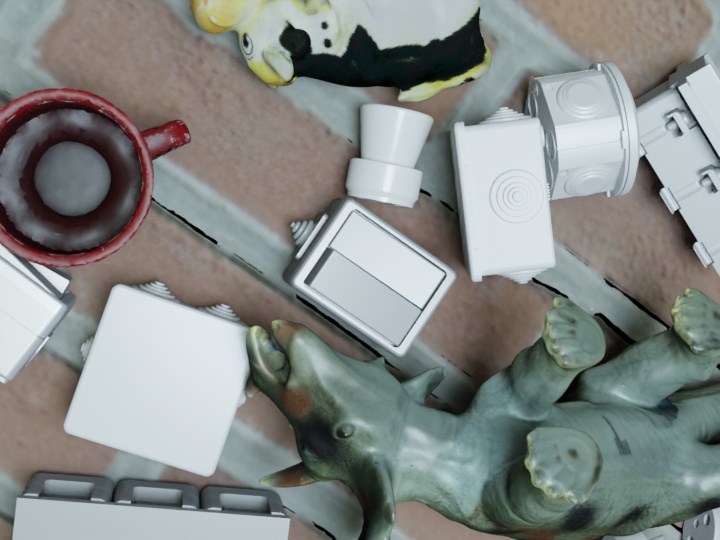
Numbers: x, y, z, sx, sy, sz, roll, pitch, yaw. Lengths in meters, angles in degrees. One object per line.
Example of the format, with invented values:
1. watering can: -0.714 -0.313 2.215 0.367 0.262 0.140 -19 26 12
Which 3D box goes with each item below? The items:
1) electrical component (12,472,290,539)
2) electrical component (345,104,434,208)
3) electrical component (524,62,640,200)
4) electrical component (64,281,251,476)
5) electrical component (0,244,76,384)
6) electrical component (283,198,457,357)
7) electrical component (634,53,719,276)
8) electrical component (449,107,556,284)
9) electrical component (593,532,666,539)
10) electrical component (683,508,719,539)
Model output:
1. electrical component: -0.122 0.172 0.624 0.150 0.062 0.089 7 92 -10
2. electrical component: 0.017 -0.068 0.641 0.045 0.045 0.055 11 92 -10
3. electrical component: 0.132 -0.081 0.643 0.051 0.080 0.080 -9 95 -4
4. electrical component: -0.114 0.061 0.625 0.100 0.048 0.099 20 90 -10
5. electrical component: -0.212 0.008 0.599 0.096 0.062 0.061 38 87 -9
6. electrical component: 0.000 0.000 0.634 0.096 0.061 0.061 35 87 -10
7. electrical component: 0.217 -0.062 0.662 0.063 0.078 0.121 -30 99 23
8. electrical component: 0.082 -0.043 0.628 0.048 0.099 0.099 -7 94 4
9. electrical component: 0.158 0.182 0.663 0.079 0.077 0.043 -19 96 -8
10. electrical component: 0.243 0.172 0.693 0.055 0.045 0.045 12 91 -10
